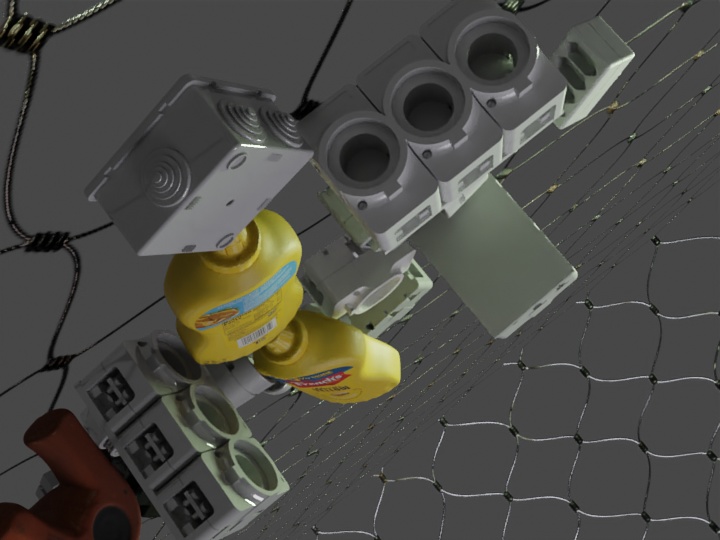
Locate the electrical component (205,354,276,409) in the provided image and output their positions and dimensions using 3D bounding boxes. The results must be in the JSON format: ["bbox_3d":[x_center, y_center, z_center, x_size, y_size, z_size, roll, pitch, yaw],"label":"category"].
[{"bbox_3d":[-0.110,0.092,0.956,0.047,0.055,0.055,-37,167,7],"label":"electrical component"}]

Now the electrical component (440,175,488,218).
[{"bbox_3d":[0.071,-0.078,0.881,0.047,0.055,0.055,-42,167,-2],"label":"electrical component"}]

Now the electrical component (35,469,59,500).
[{"bbox_3d":[-0.249,0.200,0.937,0.048,0.055,0.066,-28,163,-39],"label":"electrical component"}]

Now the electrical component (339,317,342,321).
[{"bbox_3d":[-0.027,0.078,1.108,0.048,0.062,0.048,-36,167,-10],"label":"electrical component"}]

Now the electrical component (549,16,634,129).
[{"bbox_3d":[0.198,-0.173,0.918,0.076,0.047,0.083,-29,163,-35],"label":"electrical component"}]

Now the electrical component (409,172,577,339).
[{"bbox_3d":[0.108,-0.024,0.943,0.089,0.150,0.062,-41,166,8],"label":"electrical component"}]

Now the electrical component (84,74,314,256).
[{"bbox_3d":[-0.082,-0.052,0.573,0.100,0.048,0.100,-44,165,21],"label":"electrical component"}]

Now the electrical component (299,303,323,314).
[{"bbox_3d":[-0.044,0.059,1.043,0.043,0.043,0.062,-36,168,-13],"label":"electrical component"}]

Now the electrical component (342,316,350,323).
[{"bbox_3d":[-0.021,0.074,1.154,0.062,0.043,0.043,-35,166,-10],"label":"electrical component"}]

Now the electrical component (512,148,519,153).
[{"bbox_3d":[0.129,-0.130,0.881,0.055,0.045,0.045,-48,164,32],"label":"electrical component"}]

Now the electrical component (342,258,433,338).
[{"bbox_3d":[0.023,0.026,1.097,0.089,0.050,0.056,-43,166,15],"label":"electrical component"}]

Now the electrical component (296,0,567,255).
[{"bbox_3d":[0.044,-0.095,0.678,0.150,0.089,0.061,-38,167,-2],"label":"electrical component"}]

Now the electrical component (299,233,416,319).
[{"bbox_3d":[0.000,0.000,0.941,0.089,0.055,0.050,-34,166,-19],"label":"electrical component"}]

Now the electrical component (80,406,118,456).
[{"bbox_3d":[-0.188,0.127,0.847,0.043,0.062,0.043,-36,166,-10],"label":"electrical component"}]

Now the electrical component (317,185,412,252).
[{"bbox_3d":[0.023,-0.052,0.823,0.062,0.061,0.096,-43,166,14],"label":"electrical component"}]

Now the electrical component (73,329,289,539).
[{"bbox_3d":[-0.128,0.122,0.800,0.062,0.150,0.089,-41,166,15],"label":"electrical component"}]

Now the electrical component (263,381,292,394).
[{"bbox_3d":[-0.081,0.097,1.067,0.066,0.048,0.055,-42,174,14],"label":"electrical component"}]
